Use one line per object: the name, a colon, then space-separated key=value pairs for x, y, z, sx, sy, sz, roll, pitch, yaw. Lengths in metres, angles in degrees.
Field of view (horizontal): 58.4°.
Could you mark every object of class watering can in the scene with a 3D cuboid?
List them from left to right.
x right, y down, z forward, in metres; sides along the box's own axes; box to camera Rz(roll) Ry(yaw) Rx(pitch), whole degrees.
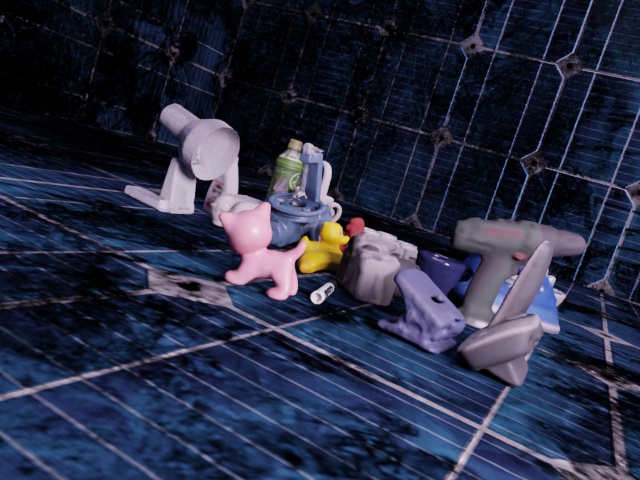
watering can: x=-0.025 y=-0.095 z=1.350 sx=0.100 sy=0.194 sz=0.173 roll=25 pitch=10 yaw=42

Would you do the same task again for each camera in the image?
camera: x=0.112 y=0.051 z=0.988 sx=0.137 sy=0.101 sz=0.143 roll=16 pitch=8 yaw=-15

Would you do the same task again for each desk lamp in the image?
desk lamp: x=-0.281 y=-0.162 z=1.172 sx=0.202 sy=0.213 sz=0.118 roll=22 pitch=9 yaw=30

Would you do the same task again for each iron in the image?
iron: x=0.397 y=0.093 z=1.182 sx=0.258 sy=0.141 sz=0.118 roll=17 pitch=8 yaw=-6

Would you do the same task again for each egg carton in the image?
egg carton: x=-0.160 y=-0.055 z=1.226 sx=0.107 sy=0.069 sz=0.151 roll=21 pitch=8 yaw=21

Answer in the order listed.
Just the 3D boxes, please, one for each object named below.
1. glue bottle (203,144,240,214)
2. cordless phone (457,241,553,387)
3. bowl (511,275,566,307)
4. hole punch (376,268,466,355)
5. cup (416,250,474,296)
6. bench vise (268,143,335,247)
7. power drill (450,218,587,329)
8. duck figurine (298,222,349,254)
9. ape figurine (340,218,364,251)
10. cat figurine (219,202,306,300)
glue bottle: x=-0.213 y=-0.137 z=1.301 sx=0.077 sy=0.173 sz=0.037 roll=23 pitch=9 yaw=34
cordless phone: x=0.256 y=0.086 z=0.755 sx=0.094 sy=0.185 sz=0.148 roll=20 pitch=8 yaw=18
bowl: x=0.479 y=0.132 z=1.342 sx=0.167 sy=0.075 sz=0.167 roll=18 pitch=8 yaw=-2
hole punch: x=0.149 y=0.096 z=0.789 sx=0.100 sy=0.091 sz=0.109 roll=22 pitch=9 yaw=30
cup: x=0.223 y=0.078 z=1.065 sx=0.118 sy=0.095 sz=0.091 roll=15 pitch=8 yaw=-19
bench vise: x=-0.034 y=-0.093 z=1.222 sx=0.121 sy=0.220 sz=0.208 roll=19 pitch=8 yaw=12
power drill: x=0.331 y=0.059 z=1.021 sx=0.229 sy=0.208 sz=0.075 roll=18 pitch=8 yaw=1
duck figurine: x=0.010 y=0.004 z=1.140 sx=0.105 sy=0.086 sz=0.077 roll=15 pitch=8 yaw=-21
ape figurine: x=0.078 y=-0.010 z=1.368 sx=0.076 sy=0.092 sz=0.077 roll=16 pitch=8 yaw=-12
cat figurine: x=-0.081 y=0.008 z=0.789 sx=0.127 sy=0.118 sz=0.067 roll=19 pitch=8 yaw=7
